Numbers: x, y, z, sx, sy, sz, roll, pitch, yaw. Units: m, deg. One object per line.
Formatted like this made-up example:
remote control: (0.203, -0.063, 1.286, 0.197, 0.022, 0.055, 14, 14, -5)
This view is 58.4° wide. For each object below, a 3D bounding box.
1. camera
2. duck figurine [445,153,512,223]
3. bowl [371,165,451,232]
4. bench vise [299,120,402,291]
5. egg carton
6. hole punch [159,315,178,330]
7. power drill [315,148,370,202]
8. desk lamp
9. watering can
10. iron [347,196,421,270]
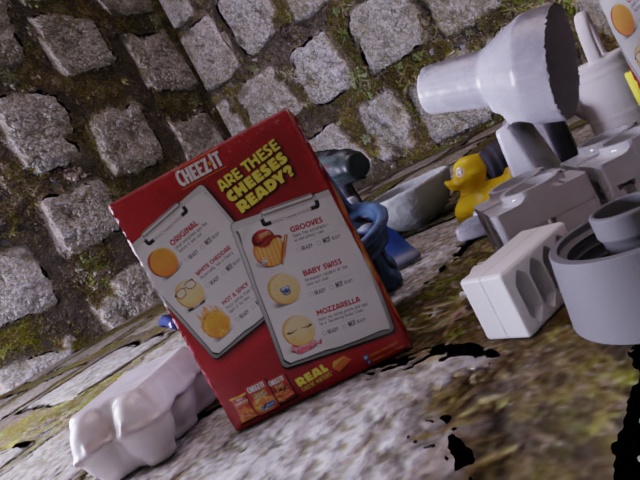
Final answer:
camera: (0.329, -0.158, 0.949, 0.137, 0.101, 0.143, -27, 6, 5)
duck figurine: (0.229, -0.083, 0.820, 0.104, 0.086, 0.077, -27, 6, 8)
bowl: (0.163, -0.062, 1.005, 0.167, 0.075, 0.167, -28, 5, 3)
bench vise: (0.004, -0.019, 0.626, 0.121, 0.220, 0.207, -28, 6, -4)
egg carton: (-0.167, 0.164, 0.555, 0.107, 0.069, 0.150, -27, 6, 13)
hole punch: (-0.156, 0.122, 0.778, 0.101, 0.091, 0.108, -30, 6, -25)
power drill: (0.036, -0.082, 1.116, 0.076, 0.208, 0.229, -31, 6, -29)
desk lamp: (0.214, -0.130, 0.658, 0.202, 0.213, 0.118, -23, 8, 43)
watering can: (0.435, -0.262, 0.896, 0.172, 0.194, 0.101, -26, 6, 16)
iron: (0.008, 0.003, 0.817, 0.257, 0.141, 0.119, -24, 7, 37)
